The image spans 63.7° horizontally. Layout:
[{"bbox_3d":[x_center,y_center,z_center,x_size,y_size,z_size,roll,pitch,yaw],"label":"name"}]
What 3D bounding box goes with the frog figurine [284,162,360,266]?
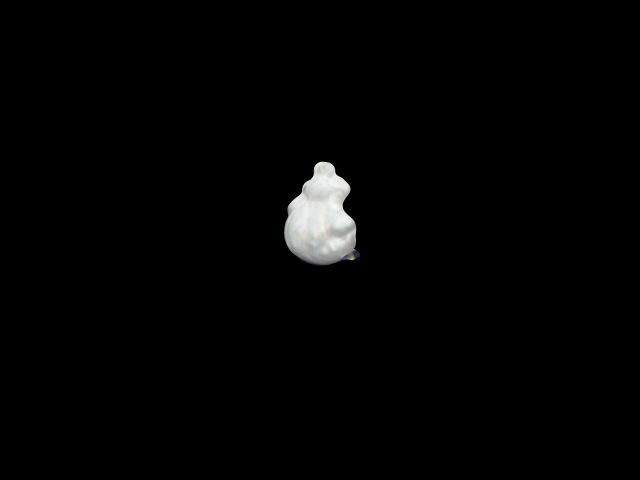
[{"bbox_3d":[0.003,-0.043,0.850,0.124,0.156,0.139,-20,38,-28],"label":"frog figurine"}]
